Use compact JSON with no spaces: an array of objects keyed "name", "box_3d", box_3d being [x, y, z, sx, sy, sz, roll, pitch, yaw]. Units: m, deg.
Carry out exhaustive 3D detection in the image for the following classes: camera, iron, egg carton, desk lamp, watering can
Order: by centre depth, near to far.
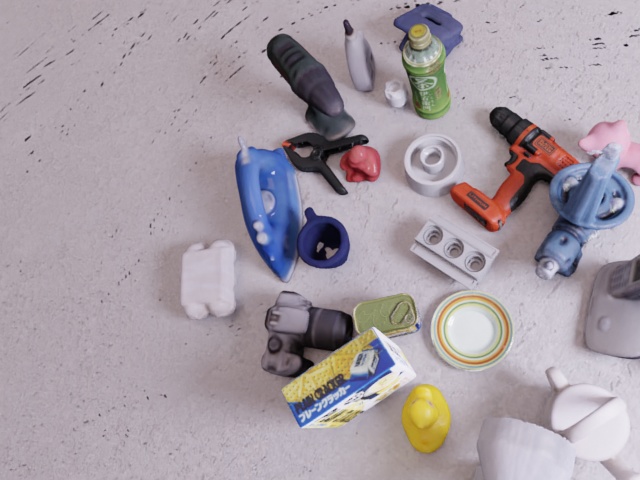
[{"name":"desk lamp","box_3d":[0.254,0.345,0.763,0.117,0.214,0.203,15,78,21]},{"name":"watering can","box_3d":[0.366,0.250,0.770,0.172,0.194,0.101,36,86,23]},{"name":"camera","box_3d":[-0.020,0.162,0.964,0.136,0.101,0.143,5,75,18]},{"name":"iron","box_3d":[-0.102,-0.059,1.036,0.118,0.142,0.258,-17,69,11]},{"name":"egg carton","box_3d":[-0.205,0.073,1.064,0.107,0.069,0.150,-9,71,14]}]

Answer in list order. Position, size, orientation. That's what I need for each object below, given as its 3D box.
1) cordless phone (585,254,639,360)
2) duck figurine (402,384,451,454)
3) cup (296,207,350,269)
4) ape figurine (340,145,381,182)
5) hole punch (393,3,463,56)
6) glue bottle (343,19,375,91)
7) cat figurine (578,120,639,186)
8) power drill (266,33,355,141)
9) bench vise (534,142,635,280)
[{"name":"cordless phone","box_3d":[0.439,0.088,0.804,0.094,0.185,0.148,10,76,19]},{"name":"duck figurine","box_3d":[0.160,0.274,0.883,0.077,0.086,0.104,-1,73,16]},{"name":"cup","box_3d":[0.009,0.004,1.008,0.091,0.095,0.117,-28,67,7]},{"name":"ape figurine","box_3d":[0.073,-0.143,1.037,0.076,0.092,0.077,-46,66,-1]},{"name":"hole punch","box_3d":[0.204,-0.398,1.079,0.108,0.091,0.101,41,88,24]},{"name":"glue bottle","box_3d":[0.068,-0.351,1.060,0.037,0.173,0.078,2,74,18]},{"name":"cat figurine","box_3d":[0.476,-0.147,0.904,0.127,0.118,0.067,17,79,21]},{"name":"power drill","box_3d":[-0.006,-0.262,1.035,0.075,0.209,0.229,-38,66,2]},{"name":"bench vise","box_3d":[0.393,-0.038,0.839,0.121,0.220,0.207,12,77,20]}]
